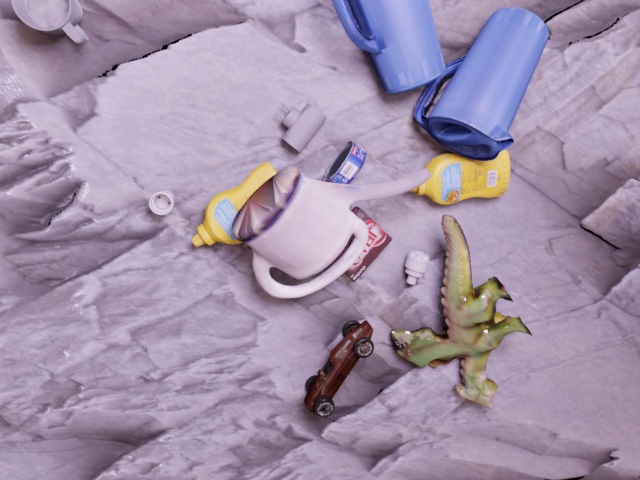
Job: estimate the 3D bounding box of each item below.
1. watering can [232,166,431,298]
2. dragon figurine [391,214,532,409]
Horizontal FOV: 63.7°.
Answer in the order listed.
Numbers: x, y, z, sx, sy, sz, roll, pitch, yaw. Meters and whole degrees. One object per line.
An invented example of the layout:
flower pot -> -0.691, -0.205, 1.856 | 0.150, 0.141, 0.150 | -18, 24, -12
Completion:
watering can -> 0.003, -0.043, 0.860 | 0.222, 0.345, 0.106 | 37, 15, -29
dragon figurine -> 0.251, 0.163, 0.992 | 0.241, 0.406, 0.124 | -34, 16, 10
